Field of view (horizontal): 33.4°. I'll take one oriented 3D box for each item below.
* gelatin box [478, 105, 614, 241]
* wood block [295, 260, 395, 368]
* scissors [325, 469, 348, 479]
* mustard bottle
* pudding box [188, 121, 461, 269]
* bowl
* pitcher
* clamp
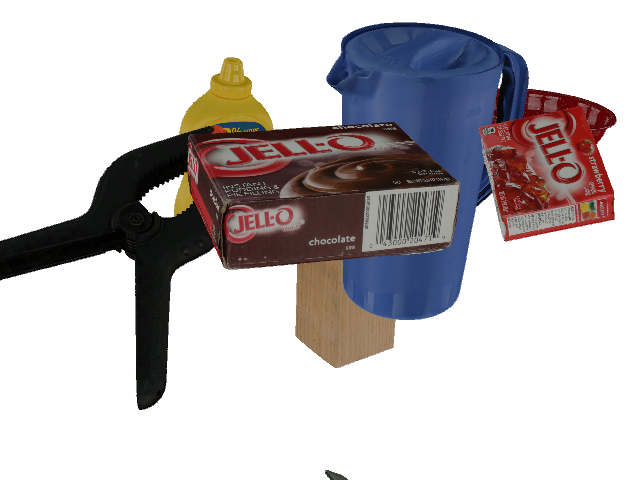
[{"bbox_3d":[0.150,-0.047,0.713,0.073,0.089,0.030,-11,-42,7],"label":"gelatin box"},{"bbox_3d":[0.031,0.031,1.245,0.090,0.206,0.090,-16,31,-31],"label":"wood block"},{"bbox_3d":[0.084,0.162,0.516,0.096,0.016,0.202,-2,23,-24],"label":"scissors"},{"bbox_3d":[-0.097,-0.093,1.090,0.096,0.192,0.058,-5,31,-22],"label":"mustard bottle"},{"bbox_3d":[-0.002,-0.025,0.513,0.113,0.039,0.090,-3,26,-16],"label":"pudding box"},{"bbox_3d":[0.245,-0.124,1.197,0.162,0.055,0.162,4,23,-2],"label":"bowl"},{"bbox_3d":[0.088,-0.059,0.925,0.149,0.243,0.144,11,31,14],"label":"pitcher"},{"bbox_3d":[-0.118,0.004,0.712,0.165,0.209,0.036,36,-30,15],"label":"clamp"}]
